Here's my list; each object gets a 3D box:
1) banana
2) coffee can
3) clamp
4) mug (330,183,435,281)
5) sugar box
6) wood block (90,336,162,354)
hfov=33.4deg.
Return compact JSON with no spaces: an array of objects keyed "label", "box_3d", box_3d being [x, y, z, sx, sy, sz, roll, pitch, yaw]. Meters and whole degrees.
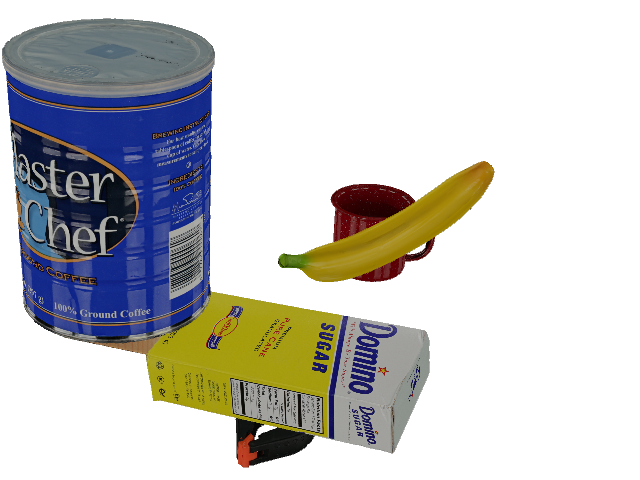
[{"label":"banana","box_3d":[0.064,-0.008,0.919,0.198,0.037,0.069,-27,-16,9]},{"label":"coffee can","box_3d":[-0.107,-0.033,0.555,0.103,0.140,0.103,3,28,-2]},{"label":"clamp","box_3d":[-0.034,0.156,1.043,0.120,0.039,0.171,21,34,36]},{"label":"mug","box_3d":[0.068,-0.006,1.176,0.117,0.081,0.093,5,27,3]},{"label":"sugar box","box_3d":[-0.020,0.086,0.735,0.176,0.048,0.093,6,31,19]},{"label":"wood block","box_3d":[-0.152,-0.025,0.853,0.091,0.206,0.090,10,23,16]}]
